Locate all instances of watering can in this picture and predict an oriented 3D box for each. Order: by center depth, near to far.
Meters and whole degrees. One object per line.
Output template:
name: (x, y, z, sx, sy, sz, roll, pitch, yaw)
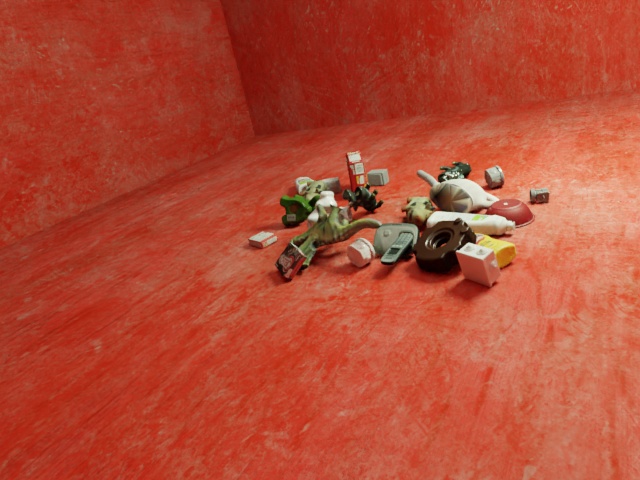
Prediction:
watering can: (0.450, -0.168, 1.795, 0.350, 0.102, 0.226, 25, 25, 31)

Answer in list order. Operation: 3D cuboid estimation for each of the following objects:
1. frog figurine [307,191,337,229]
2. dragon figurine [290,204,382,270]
frog figurine: (0.006, -0.093, 1.845, 0.122, 0.157, 0.139, 3, 25, 42)
dragon figurine: (0.015, 0.006, 1.645, 0.245, 0.121, 0.411, -51, 23, -12)
